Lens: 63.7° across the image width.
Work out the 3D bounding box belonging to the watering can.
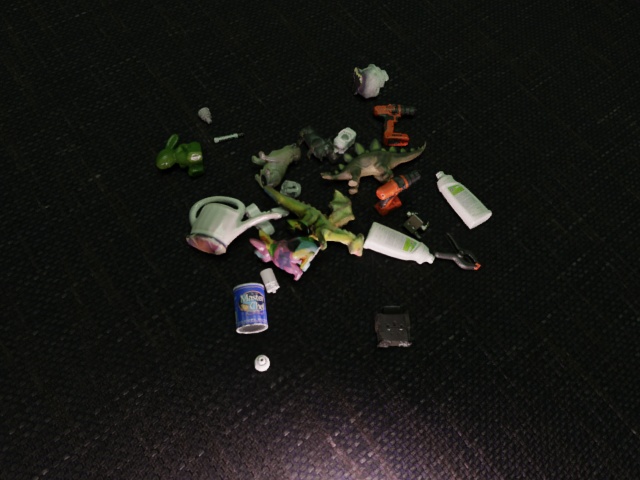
[{"bbox_3d":[-0.322,-0.051,1.800,0.348,0.102,0.229,11,61,21],"label":"watering can"}]

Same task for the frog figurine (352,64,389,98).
[{"bbox_3d":[0.228,-0.674,2.186,0.160,0.123,0.136,-8,98,-19],"label":"frog figurine"}]

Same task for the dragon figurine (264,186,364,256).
[{"bbox_3d":[0.006,-0.094,1.869,0.246,0.120,0.412,-34,81,-28],"label":"dragon figurine"}]
